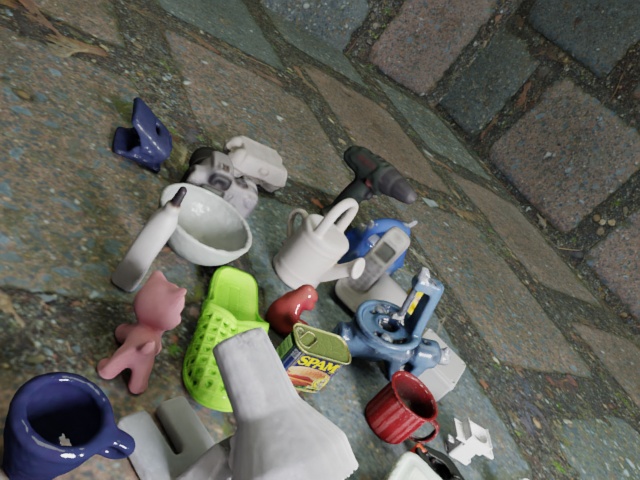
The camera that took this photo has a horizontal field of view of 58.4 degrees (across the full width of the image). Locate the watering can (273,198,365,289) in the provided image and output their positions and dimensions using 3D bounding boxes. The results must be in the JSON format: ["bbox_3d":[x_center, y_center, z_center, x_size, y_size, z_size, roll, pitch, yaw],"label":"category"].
[{"bbox_3d":[0.011,0.003,1.060,0.173,0.194,0.101,39,26,-2],"label":"watering can"}]

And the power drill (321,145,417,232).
[{"bbox_3d":[0.103,-0.104,1.339,0.076,0.208,0.229,9,39,-46],"label":"power drill"}]

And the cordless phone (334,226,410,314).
[{"bbox_3d":[0.130,0.076,1.113,0.147,0.185,0.094,41,26,3],"label":"cordless phone"}]

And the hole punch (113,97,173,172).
[{"bbox_3d":[-0.318,-0.197,1.062,0.101,0.091,0.108,23,30,-31],"label":"hole punch"}]

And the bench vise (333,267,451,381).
[{"bbox_3d":[0.156,0.143,1.000,0.208,0.219,0.121,19,32,-36],"label":"bench vise"}]

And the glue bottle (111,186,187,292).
[{"bbox_3d":[-0.226,-0.008,0.788,0.037,0.173,0.078,34,26,-11],"label":"glue bottle"}]

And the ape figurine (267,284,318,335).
[{"bbox_3d":[-0.038,0.111,0.942,0.076,0.092,0.077,31,27,-18],"label":"ape figurine"}]

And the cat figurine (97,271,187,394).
[{"bbox_3d":[-0.206,0.102,0.701,0.067,0.117,0.127,30,27,-19],"label":"cat figurine"}]

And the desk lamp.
[{"bbox_3d":[-0.088,0.204,0.586,0.203,0.213,0.118,50,27,20],"label":"desk lamp"}]

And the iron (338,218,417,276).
[{"bbox_3d":[0.113,0.001,1.260,0.259,0.141,0.118,2,44,-52],"label":"iron"}]

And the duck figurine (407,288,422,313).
[{"bbox_3d":[0.189,0.131,1.219,0.078,0.086,0.104,12,37,-44],"label":"duck figurine"}]

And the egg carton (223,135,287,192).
[{"bbox_3d":[-0.144,-0.169,1.272,0.151,0.069,0.107,20,32,-36],"label":"egg carton"}]

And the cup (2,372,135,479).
[{"bbox_3d":[-0.242,0.191,0.537,0.118,0.095,0.091,31,27,-18],"label":"cup"}]

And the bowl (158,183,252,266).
[{"bbox_3d":[-0.200,-0.013,0.943,0.168,0.074,0.167,31,27,-17],"label":"bowl"}]

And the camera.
[{"bbox_3d":[-0.193,-0.120,1.093,0.144,0.100,0.136,23,30,-32],"label":"camera"}]
